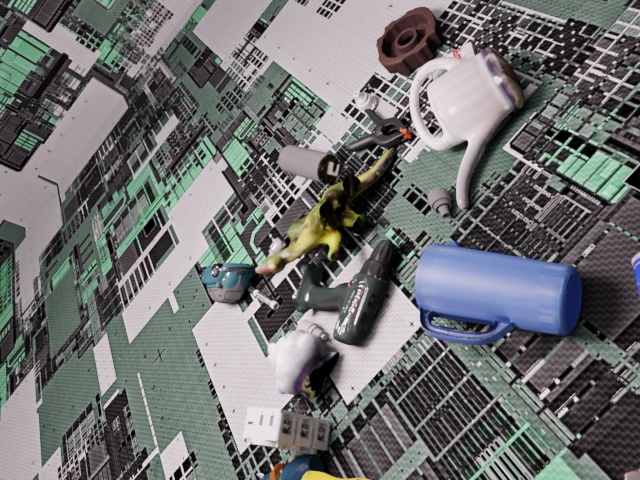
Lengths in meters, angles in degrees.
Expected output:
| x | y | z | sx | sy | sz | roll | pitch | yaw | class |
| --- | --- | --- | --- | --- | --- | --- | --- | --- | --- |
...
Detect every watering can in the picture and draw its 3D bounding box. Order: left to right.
| x | y | z | sx | sy | sz | roll | pitch | yaw | class |
| --- | --- | --- | --- | --- | --- | --- | --- | --- | --- |
| 0.309 | -0.249 | 1.051 | 0.222 | 0.103 | 0.354 | -30 | 62 | 27 | watering can |

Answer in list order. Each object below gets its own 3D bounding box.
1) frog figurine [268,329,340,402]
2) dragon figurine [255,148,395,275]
| x | y | z | sx | sy | sz | roll | pitch | yaw | class |
| --- | --- | --- | --- | --- | --- | --- | --- | --- | --- |
| -0.060 | 0.249 | 1.077 | 0.161 | 0.123 | 0.136 | 24 | 104 | 35 | frog figurine |
| 0.004 | -0.060 | 1.195 | 0.241 | 0.121 | 0.417 | -9 | 33 | 53 | dragon figurine |
